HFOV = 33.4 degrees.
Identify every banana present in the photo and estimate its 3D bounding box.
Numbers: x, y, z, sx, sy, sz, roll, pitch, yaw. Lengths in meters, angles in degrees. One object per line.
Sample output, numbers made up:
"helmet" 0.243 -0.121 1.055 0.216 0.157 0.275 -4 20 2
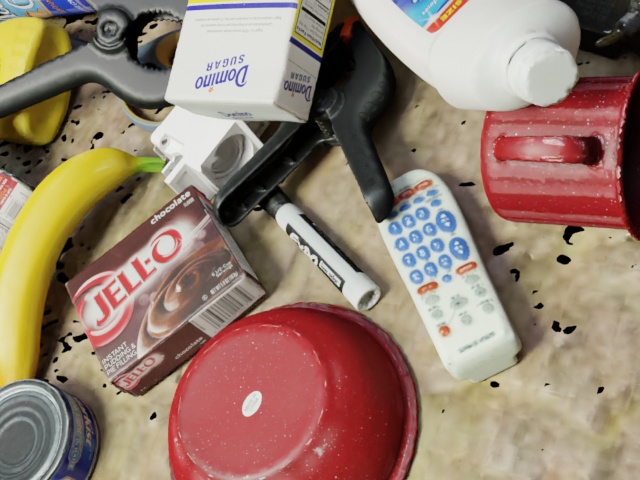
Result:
"banana" -0.181 0.009 0.729 0.069 0.037 0.197 30 79 -3

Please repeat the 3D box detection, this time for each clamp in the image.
"clamp" -0.148 -0.157 0.762 0.210 0.036 0.164 6 90 8
"clamp" -0.005 -0.074 0.692 0.120 0.039 0.171 -4 49 17

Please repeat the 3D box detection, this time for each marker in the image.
"marker" -0.004 0.001 0.674 0.020 0.020 0.121 -43 53 -1

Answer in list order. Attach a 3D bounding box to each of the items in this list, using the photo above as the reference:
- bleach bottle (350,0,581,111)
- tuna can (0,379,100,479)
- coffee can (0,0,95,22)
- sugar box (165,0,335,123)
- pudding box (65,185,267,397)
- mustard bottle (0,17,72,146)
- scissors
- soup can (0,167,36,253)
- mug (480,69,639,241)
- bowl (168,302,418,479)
"bleach bottle" 0.088 -0.136 0.616 0.102 0.068 0.251 -35 30 4
"tuna can" -0.186 0.133 0.681 0.086 0.033 0.086 -12 59 20
"coffee can" -0.232 -0.229 0.860 0.140 0.102 0.102 -1 63 25
"sugar box" -0.035 -0.165 0.686 0.093 0.048 0.176 8 84 35
"pudding box" -0.101 0.033 0.691 0.113 0.039 0.090 -37 54 3
"mustard bottle" -0.288 -0.128 0.857 0.192 0.058 0.096 6 88 30
"scissors" -0.149 -0.151 0.831 0.096 0.016 0.202 -43 54 -3
"soup can" -0.241 0.003 0.758 0.069 0.068 0.102 20 73 33
"mug" 0.134 -0.047 0.579 0.082 0.117 0.093 5 98 33
"bowl" -0.028 0.100 0.609 0.162 0.055 0.162 -12 60 20
